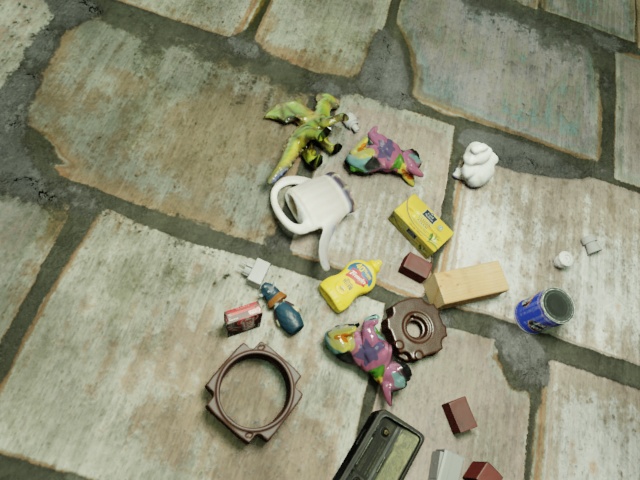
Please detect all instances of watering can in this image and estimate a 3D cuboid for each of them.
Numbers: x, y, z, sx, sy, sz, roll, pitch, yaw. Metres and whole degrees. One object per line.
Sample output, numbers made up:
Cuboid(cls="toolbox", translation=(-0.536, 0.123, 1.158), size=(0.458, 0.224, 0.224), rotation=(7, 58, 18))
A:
Cuboid(cls="watering can", translation=(0.004, -0.073, 1.441), size=(0.226, 0.101, 0.354), rotation=(-25, 56, -18))

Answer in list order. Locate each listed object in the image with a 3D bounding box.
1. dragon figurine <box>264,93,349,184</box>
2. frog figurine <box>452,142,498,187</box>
Cuboid(cls="dragon figurine", translation=(-0.069, -0.338, 1.575), size=(0.416, 0.119, 0.246), rotation=(-36, 57, -27))
Cuboid(cls="frog figurine", translation=(0.499, -0.241, 1.604), size=(0.138, 0.157, 0.124), rotation=(-21, 75, -19))
